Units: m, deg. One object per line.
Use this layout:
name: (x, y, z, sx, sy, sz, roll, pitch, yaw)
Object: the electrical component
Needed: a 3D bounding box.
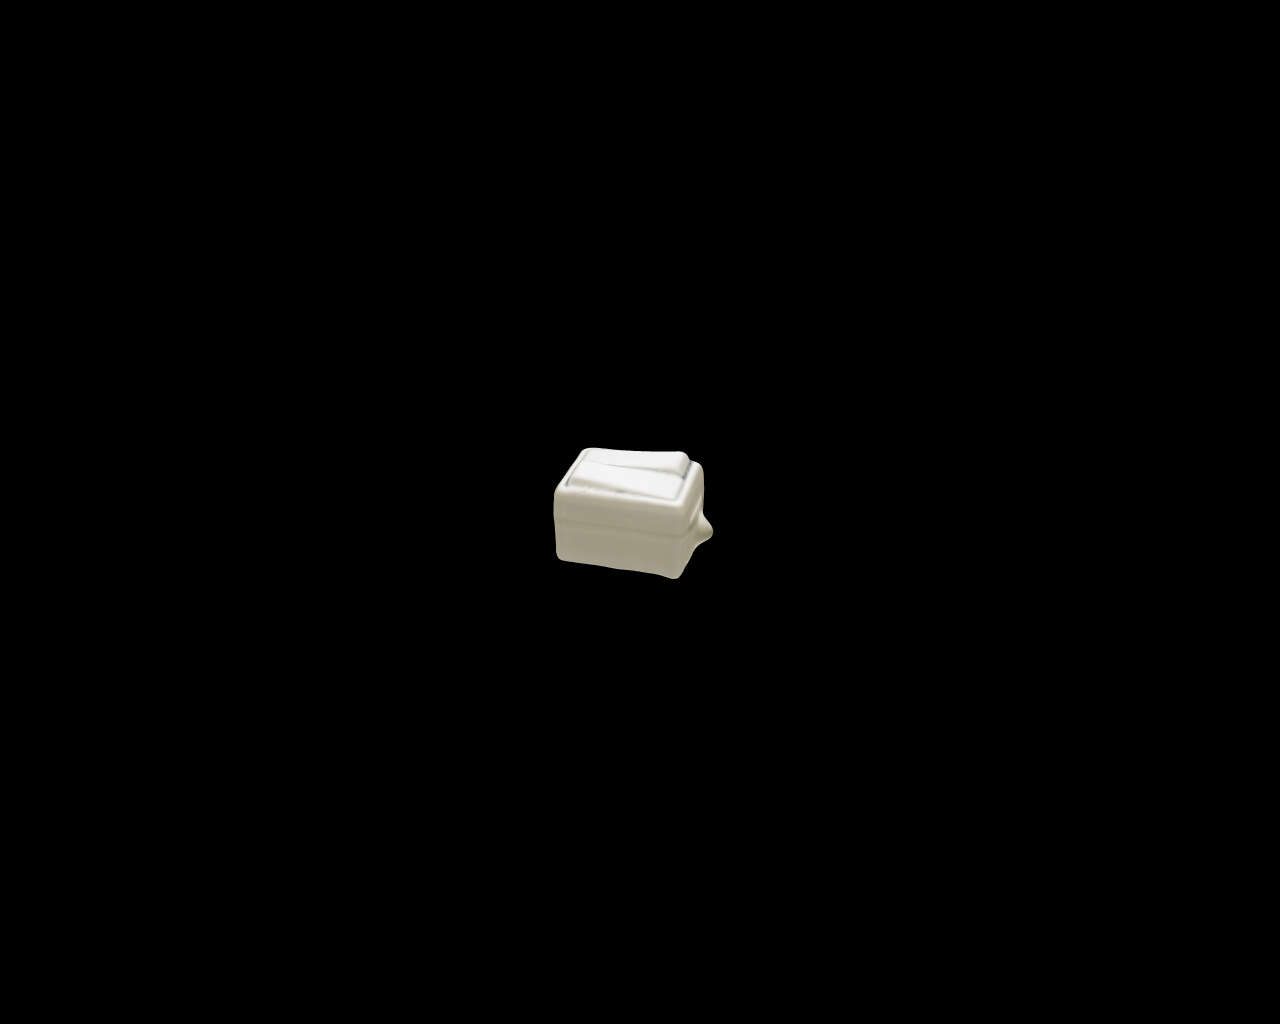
electrical component: (0.001, -0.003, 0.650, 0.096, 0.061, 0.062, 8, 32, 14)
